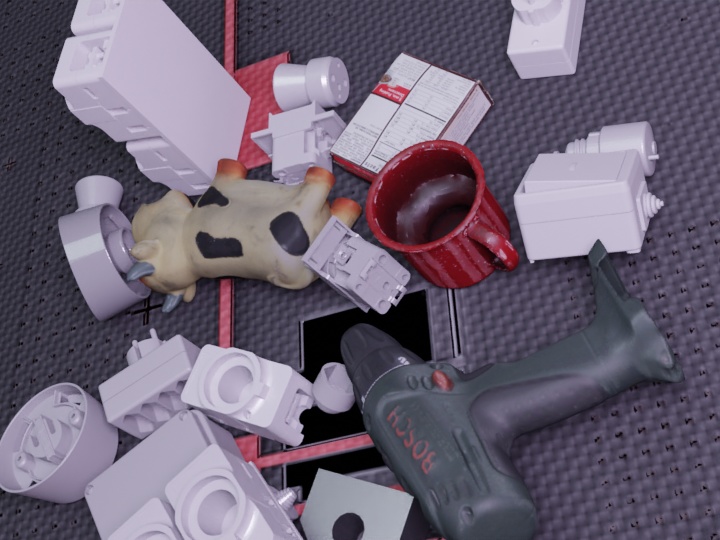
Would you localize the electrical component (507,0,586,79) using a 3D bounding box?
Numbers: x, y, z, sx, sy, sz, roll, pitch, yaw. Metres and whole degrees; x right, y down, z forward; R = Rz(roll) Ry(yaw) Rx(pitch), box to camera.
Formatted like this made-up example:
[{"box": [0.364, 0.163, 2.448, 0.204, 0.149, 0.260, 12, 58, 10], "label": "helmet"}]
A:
[{"box": [0.145, -0.210, 0.860, 0.047, 0.075, 0.083, -1, 64, 28], "label": "electrical component"}]

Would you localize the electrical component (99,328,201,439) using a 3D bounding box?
[{"box": [-0.170, 0.082, 0.888, 0.083, 0.047, 0.075, -33, 53, 9], "label": "electrical component"}]

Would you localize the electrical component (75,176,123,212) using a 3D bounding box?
[{"box": [-0.245, -0.054, 1.004, 0.045, 0.045, 0.055, -17, 58, 20], "label": "electrical component"}]

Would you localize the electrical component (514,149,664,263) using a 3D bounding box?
[{"box": [0.163, -0.049, 0.758, 0.096, 0.061, 0.061, -6, 26, 26], "label": "electrical component"}]

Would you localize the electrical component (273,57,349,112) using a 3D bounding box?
[{"box": [-0.043, -0.165, 0.956, 0.055, 0.045, 0.045, -3, 63, 26], "label": "electrical component"}]

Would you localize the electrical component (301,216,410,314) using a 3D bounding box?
[{"box": [0.000, 0.000, 0.817, 0.064, 0.081, 0.042, 26, 79, 49], "label": "electrical component"}]

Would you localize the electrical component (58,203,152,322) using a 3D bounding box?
[{"box": [-0.226, -0.007, 0.939, 0.064, 0.099, 0.099, -22, 55, 9], "label": "electrical component"}]

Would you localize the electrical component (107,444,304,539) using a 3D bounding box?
[{"box": [-0.081, 0.216, 0.696, 0.105, 0.060, 0.186, -42, 52, 1], "label": "electrical component"}]

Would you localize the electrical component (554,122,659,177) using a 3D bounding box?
[{"box": [0.183, -0.086, 0.794, 0.078, 0.040, 0.040, -4, 62, 26], "label": "electrical component"}]

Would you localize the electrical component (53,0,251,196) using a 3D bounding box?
[{"box": [-0.177, -0.153, 0.933, 0.060, 0.186, 0.105, -4, 63, 27], "label": "electrical component"}]

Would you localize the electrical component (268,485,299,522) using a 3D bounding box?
[{"box": [-0.079, 0.188, 0.784, 0.081, 0.043, 0.043, -41, 53, 3], "label": "electrical component"}]

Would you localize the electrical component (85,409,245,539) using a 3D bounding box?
[{"box": [-0.144, 0.170, 0.820, 0.113, 0.057, 0.078, -38, 53, 5], "label": "electrical component"}]

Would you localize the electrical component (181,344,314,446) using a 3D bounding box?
[{"box": [-0.087, 0.095, 0.831, 0.089, 0.055, 0.050, 11, 70, 32], "label": "electrical component"}]

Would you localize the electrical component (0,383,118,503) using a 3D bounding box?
[{"box": [-0.252, 0.143, 0.888, 0.099, 0.064, 0.099, -13, 59, 22], "label": "electrical component"}]

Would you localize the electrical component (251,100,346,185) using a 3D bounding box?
[{"box": [-0.050, -0.105, 0.929, 0.081, 0.042, 0.063, -12, 61, 23], "label": "electrical component"}]
